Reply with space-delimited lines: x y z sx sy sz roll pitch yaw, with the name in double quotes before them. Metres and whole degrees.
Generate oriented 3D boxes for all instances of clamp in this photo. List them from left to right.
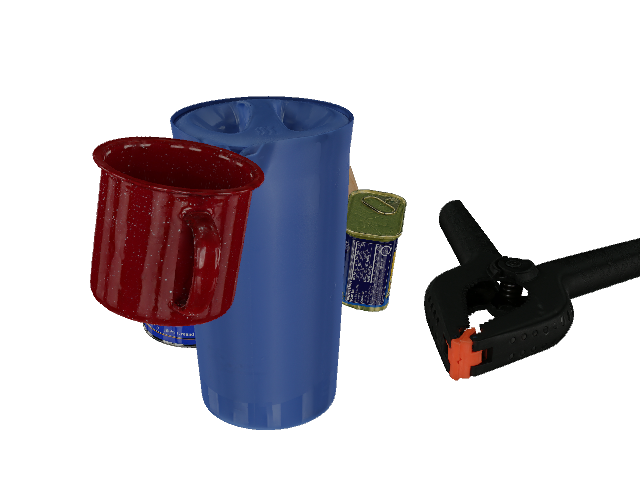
"clamp" 0.120 0.027 0.714 0.165 0.036 0.209 15 30 30

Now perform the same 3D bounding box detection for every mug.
"mug" -0.078 0.000 0.579 0.093 0.081 0.117 0 22 -27

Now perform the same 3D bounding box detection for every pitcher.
"pitcher" -0.038 0.013 0.824 0.149 0.243 0.145 -10 23 -24

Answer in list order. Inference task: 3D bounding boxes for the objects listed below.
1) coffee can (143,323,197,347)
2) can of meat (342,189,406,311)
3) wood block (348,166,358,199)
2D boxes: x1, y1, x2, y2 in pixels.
"coffee can" -0.143 0.033 1.184 0.103 0.140 0.103 5 25 -2
"can of meat" 0.048 0.009 1.040 0.057 0.084 0.102 9 27 4
"wood block" 0.010 -0.021 1.444 0.090 0.090 0.206 -1 26 -6
